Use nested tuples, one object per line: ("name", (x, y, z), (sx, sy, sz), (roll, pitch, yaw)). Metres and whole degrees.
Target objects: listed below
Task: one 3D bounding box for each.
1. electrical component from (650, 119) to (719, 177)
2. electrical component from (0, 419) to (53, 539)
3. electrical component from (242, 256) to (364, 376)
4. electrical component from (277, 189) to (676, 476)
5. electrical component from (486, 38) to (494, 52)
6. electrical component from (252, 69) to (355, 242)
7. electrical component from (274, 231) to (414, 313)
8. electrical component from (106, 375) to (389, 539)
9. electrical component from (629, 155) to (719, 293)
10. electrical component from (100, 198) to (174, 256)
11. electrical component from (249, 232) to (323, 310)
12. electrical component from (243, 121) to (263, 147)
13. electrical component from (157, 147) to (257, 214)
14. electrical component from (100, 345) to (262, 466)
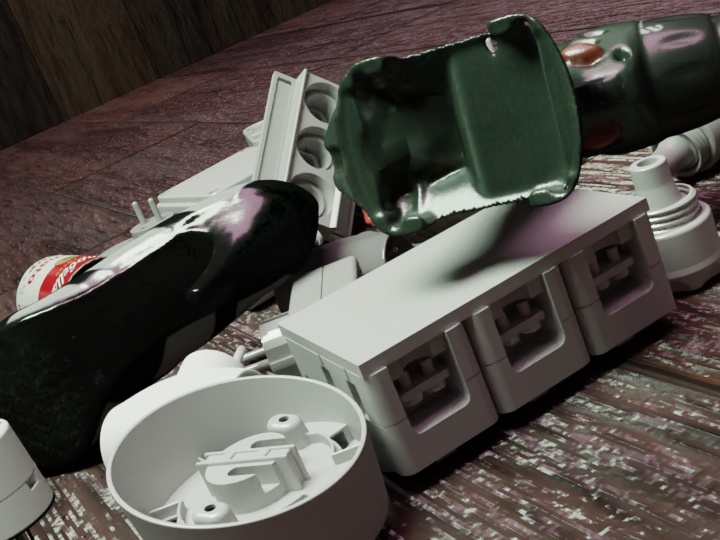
("electrical component", (0.192, -0.076, 0.635), (0.062, 0.048, 0.048), (-41, 25, -28))
("electrical component", (-0.195, 0.110, 0.555), (0.055, 0.047, 0.055), (-20, 18, 7))
("electrical component", (-0.029, 0.038, 0.564), (0.076, 0.047, 0.083), (-21, 18, 6))
("electrical component", (0.053, 0.024, 0.484), (0.150, 0.061, 0.089), (-29, 19, -19))
("electrical component", (0.129, -0.167, 0.919), (0.138, 0.073, 0.052), (-27, 18, -14))
("electrical component", (-0.042, -0.077, 0.795), (0.063, 0.079, 0.121), (-40, 36, 54))
("electrical component", (0.000, 0.000, 0.646), (0.077, 0.043, 0.079), (-13, 13, 29))
("electrical component", (-0.041, 0.084, 0.420), (0.099, 0.064, 0.099), (-20, 18, 7))
("electrical component", (0.145, -0.023, 0.509), (0.043, 0.062, 0.043), (-20, 18, 7))
("electrical component", (-0.155, -0.022, 0.839), (0.138, 0.073, 0.052), (-8, 23, 38))
("electrical component", (-0.060, -0.005, 0.734), (0.078, 0.040, 0.040), (-31, 20, -24))
("electrical component", (-0.072, -0.111, 1.019), (0.054, 0.059, 0.095), (-25, 18, -6))
("electrical component", (-0.098, -0.060, 0.911), (0.109, 0.056, 0.109), (-33, 21, -30))
("electrical component", (-0.076, 0.066, 0.523), (0.077, 0.043, 0.079), (-18, 31, 26))
